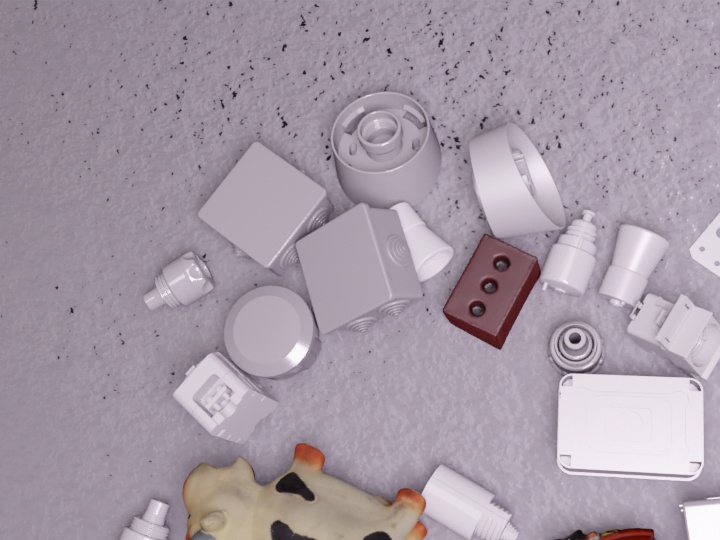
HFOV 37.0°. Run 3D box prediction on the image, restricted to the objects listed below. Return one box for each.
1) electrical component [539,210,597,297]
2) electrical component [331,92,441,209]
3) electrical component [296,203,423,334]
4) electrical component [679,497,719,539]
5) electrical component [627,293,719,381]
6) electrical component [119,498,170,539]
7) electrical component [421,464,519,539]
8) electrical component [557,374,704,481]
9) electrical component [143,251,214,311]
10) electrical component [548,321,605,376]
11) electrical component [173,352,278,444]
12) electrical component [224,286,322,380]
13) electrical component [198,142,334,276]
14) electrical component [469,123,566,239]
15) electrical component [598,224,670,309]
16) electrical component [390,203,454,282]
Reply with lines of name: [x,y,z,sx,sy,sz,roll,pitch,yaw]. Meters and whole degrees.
electrical component: [0.182,-0.014,0.916,0.040,0.040,0.078,19,80,16]
electrical component: [0.023,-0.109,0.978,0.099,0.064,0.099,-6,60,10]
electrical component: [0.000,0.000,0.930,0.100,0.048,0.099,-29,70,38]
electrical component: [0.282,0.222,0.817,0.061,0.062,0.096,-9,73,16]
electrical component: [0.255,0.051,0.866,0.064,0.081,0.042,24,79,46]
electrical component: [-0.184,0.230,0.931,0.043,0.043,0.062,17,78,16]
electrical component: [0.092,0.197,0.878,0.081,0.043,0.043,28,83,18]
electrical component: [0.216,0.126,0.863,0.113,0.057,0.078,1,76,13]
electrical component: [-0.168,0.015,0.985,0.062,0.043,0.043,-31,71,5]
electrical component: [0.178,0.062,0.885,0.048,0.062,0.048,-3,74,12]
electrical component: [-0.117,0.109,0.924,0.056,0.089,0.050,41,87,19]
electrical component: [-0.075,0.058,0.948,0.080,0.051,0.080,-3,75,12]
electrical component: [-0.083,-0.054,0.981,0.100,0.048,0.099,36,85,19]
electrical component: [0.132,-0.075,0.917,0.064,0.099,0.099,-15,73,15]
electrical component: [0.227,0.000,0.903,0.044,0.044,0.065,23,86,17]
electrical component: [0.046,-0.027,0.951,0.044,0.044,0.065,-38,66,1]
